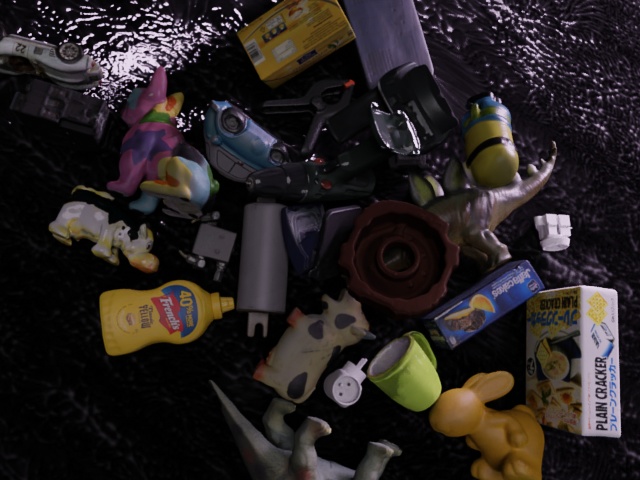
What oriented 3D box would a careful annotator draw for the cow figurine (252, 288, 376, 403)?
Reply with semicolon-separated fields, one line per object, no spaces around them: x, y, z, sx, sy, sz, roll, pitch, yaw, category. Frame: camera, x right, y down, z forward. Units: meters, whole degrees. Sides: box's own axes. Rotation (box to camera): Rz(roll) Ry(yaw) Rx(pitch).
-0.001;0.159;0.828;0.127;0.085;0.195;35;79;-3;cow figurine

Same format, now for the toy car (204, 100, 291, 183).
-0.127;-0.146;0.863;0.161;0.109;0.103;37;100;-17;toy car

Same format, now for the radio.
0.107;-0.361;0.950;0.131;0.073;0.229;-13;84;-13;radio

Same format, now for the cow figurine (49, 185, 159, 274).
-0.313;-0.014;0.819;0.167;0.068;0.098;24;71;-6;cow figurine

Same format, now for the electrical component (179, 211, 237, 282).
-0.174;0.006;0.847;0.078;0.045;0.102;22;77;-4;electrical component

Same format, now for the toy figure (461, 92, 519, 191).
0.270;-0.163;0.862;0.082;0.089;0.180;11;62;-1;toy figure

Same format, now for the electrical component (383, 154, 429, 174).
0.145;-0.175;0.934;0.075;0.048;0.119;2;81;-10;electrical component

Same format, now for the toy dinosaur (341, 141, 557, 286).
0.236;-0.036;0.898;0.471;0.105;0.198;-21;80;-17;toy dinosaur

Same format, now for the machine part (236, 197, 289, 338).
-0.086;0.030;0.842;0.079;0.079;0.243;5;78;-9;machine part

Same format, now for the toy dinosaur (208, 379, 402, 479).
-0.004;0.358;0.781;0.405;0.131;0.192;21;76;1;toy dinosaur

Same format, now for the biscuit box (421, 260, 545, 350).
0.272;0.106;0.896;0.203;0.063;0.059;-30;88;-13;biscuit box

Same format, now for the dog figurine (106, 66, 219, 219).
-0.234;-0.152;0.828;0.192;0.108;0.219;5;73;15;dog figurine

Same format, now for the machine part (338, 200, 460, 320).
0.115;0.029;0.797;0.179;0.056;0.179;-1;70;2;machine part

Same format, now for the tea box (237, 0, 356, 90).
-0.039;-0.339;0.891;0.170;0.068;0.098;-27;86;11;tea box

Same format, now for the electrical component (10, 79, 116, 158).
-0.386;-0.182;0.810;0.134;0.115;0.058;14;73;-7;electrical component

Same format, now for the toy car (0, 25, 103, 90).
-0.444;-0.282;0.840;0.202;0.073;0.056;13;75;-7;toy car

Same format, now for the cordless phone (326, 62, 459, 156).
0.115;-0.188;0.874;0.184;0.089;0.146;-32;102;3;cordless phone

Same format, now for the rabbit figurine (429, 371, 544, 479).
0.256;0.281;0.832;0.173;0.122;0.162;25;72;-4;rabbit figurine

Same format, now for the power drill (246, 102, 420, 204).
0.031;-0.114;0.799;0.232;0.207;0.086;0;62;-46;power drill

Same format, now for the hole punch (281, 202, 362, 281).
-0.002;-0.003;0.842;0.092;0.142;0.115;14;104;28;hole punch
